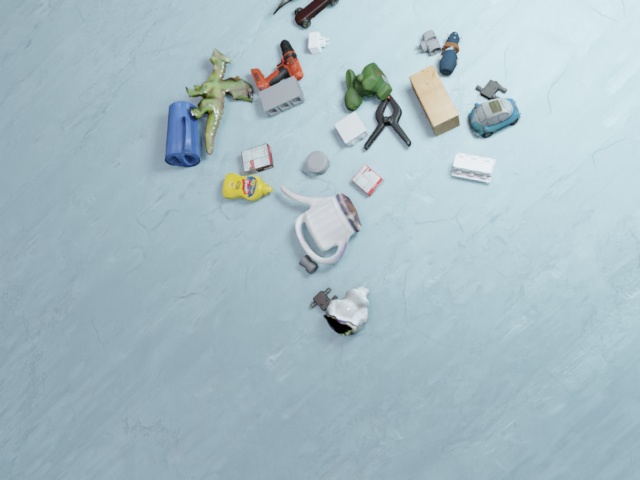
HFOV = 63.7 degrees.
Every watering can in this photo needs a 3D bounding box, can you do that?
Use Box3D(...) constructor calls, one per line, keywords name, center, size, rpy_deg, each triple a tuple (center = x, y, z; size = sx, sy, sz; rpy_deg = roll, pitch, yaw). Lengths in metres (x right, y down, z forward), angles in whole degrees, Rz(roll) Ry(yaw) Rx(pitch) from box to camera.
Box3D(name="watering can", center=(0.005, -0.089, 1.760), size=(0.223, 0.103, 0.352), rpy_deg=(-30, 70, 9))

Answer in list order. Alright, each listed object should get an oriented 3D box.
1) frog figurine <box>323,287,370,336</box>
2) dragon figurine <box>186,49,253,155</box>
Box3D(name="frog figurine", center=(0.096, 0.225, 1.673), size=(0.137, 0.120, 0.163), rpy_deg=(8, 45, 28))
Box3D(name="dragon figurine", center=(-0.378, -0.550, 2.011), size=(0.242, 0.121, 0.413), rpy_deg=(-18, 81, 5))
